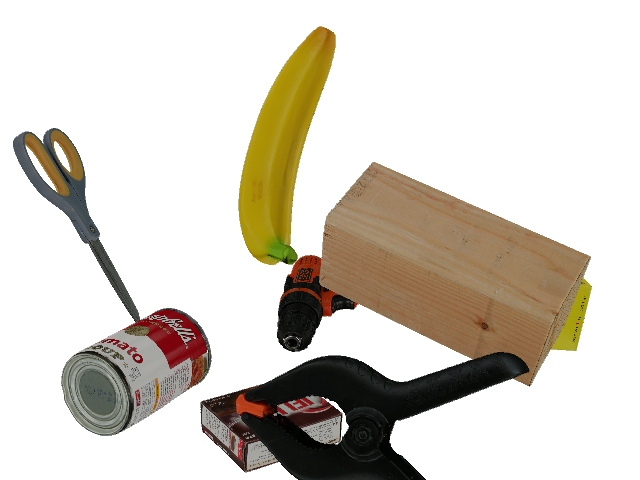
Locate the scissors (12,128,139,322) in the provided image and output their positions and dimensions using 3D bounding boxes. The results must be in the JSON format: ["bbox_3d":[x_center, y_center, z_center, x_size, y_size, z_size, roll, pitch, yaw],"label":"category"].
[{"bbox_3d":[-0.218,-0.024,1.003,0.016,0.201,0.096,-24,26,19],"label":"scissors"}]

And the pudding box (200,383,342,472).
[{"bbox_3d":[-0.048,0.178,1.047,0.113,0.039,0.090,-14,25,-31],"label":"pudding box"}]

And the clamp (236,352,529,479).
[{"bbox_3d":[0.034,0.122,0.621,0.172,0.120,0.039,1,-9,20],"label":"clamp"}]

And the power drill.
[{"bbox_3d":[0.046,0.071,1.237,0.188,0.057,0.184,0,27,7],"label":"power drill"}]

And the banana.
[{"bbox_3d":[-0.024,-0.058,0.740,0.070,0.197,0.037,-19,-39,39],"label":"banana"}]

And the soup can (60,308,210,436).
[{"bbox_3d":[-0.141,0.100,0.819,0.069,0.068,0.102,0,15,30],"label":"soup can"}]

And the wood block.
[{"bbox_3d":[0.111,0.027,0.920,0.206,0.091,0.090,26,50,18],"label":"wood block"}]

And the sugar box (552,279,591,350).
[{"bbox_3d":[0.240,0.085,1.324,0.176,0.093,0.048,3,19,-16],"label":"sugar box"}]
